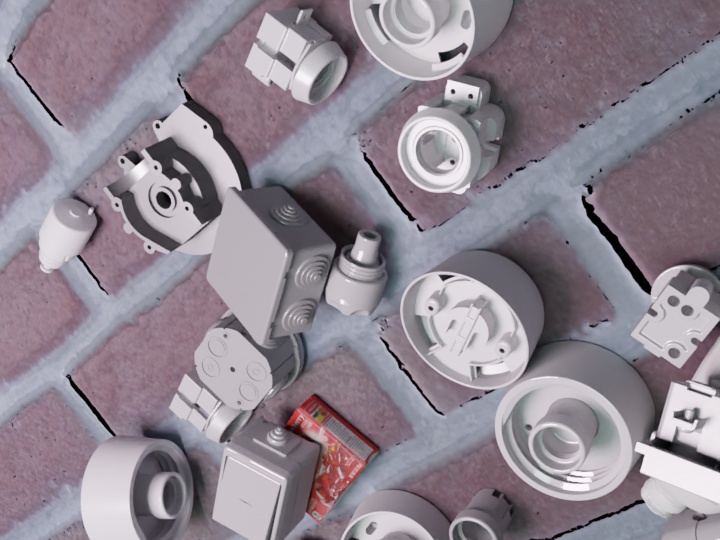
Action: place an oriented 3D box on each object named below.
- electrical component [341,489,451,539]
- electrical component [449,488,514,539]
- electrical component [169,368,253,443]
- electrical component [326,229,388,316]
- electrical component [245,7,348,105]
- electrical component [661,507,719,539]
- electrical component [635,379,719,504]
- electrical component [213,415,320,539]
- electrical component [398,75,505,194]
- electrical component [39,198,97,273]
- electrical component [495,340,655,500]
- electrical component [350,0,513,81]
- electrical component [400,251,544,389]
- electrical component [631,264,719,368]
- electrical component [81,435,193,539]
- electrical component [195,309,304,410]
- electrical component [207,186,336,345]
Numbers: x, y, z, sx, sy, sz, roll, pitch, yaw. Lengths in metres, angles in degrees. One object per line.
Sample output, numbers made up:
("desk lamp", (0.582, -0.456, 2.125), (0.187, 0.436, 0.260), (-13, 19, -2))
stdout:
("electrical component", (0.032, 0.233, 0.893), (0.099, 0.064, 0.099), (4, 103, 19))
("electrical component", (0.096, 0.197, 0.837), (0.040, 0.046, 0.040), (12, 117, 24))
("electrical component", (-0.126, 0.115, 0.922), (0.055, 0.048, 0.066), (40, 125, 16))
("electrical component", (0.000, 0.000, 0.801), (0.043, 0.043, 0.062), (26, 121, 16))
("electrical component", (-0.042, -0.149, 0.755), (0.055, 0.048, 0.066), (40, 125, 16))
("electrical component", (0.253, 0.212, 0.752), (0.059, 0.054, 0.095), (-24, 99, 35))
("electrical component", (0.235, 0.109, 0.625), (0.121, 0.079, 0.063), (18, 98, 38))
("electrical component", (-0.078, 0.169, 0.873), (0.062, 0.061, 0.096), (24, 121, 19))
("electrical component", (0.060, -0.085, 0.720), (0.058, 0.057, 0.078), (19, 120, 21))
("electrical component", (-0.258, -0.027, 0.932), (0.040, 0.040, 0.078), (42, 125, 6))
("electrical component", (0.148, 0.111, 0.760), (0.108, 0.060, 0.108), (12, 117, 24))
("electrical component", (0.045, -0.176, 0.697), (0.099, 0.064, 0.099), (20, 134, 23))
("electrical component", (0.080, 0.036, 0.760), (0.099, 0.064, 0.099), (12, 117, 24))
("electrical component", (0.207, 0.025, 0.690), (0.048, 0.055, 0.066), (35, 124, 10))
("electrical component", (-0.191, 0.202, 0.963), (0.060, 0.108, 0.108), (-6, 109, 24))
("electrical component", (-0.091, 0.070, 0.878), (0.080, 0.051, 0.080), (12, 117, 24))
("electrical component", (-0.067, -0.006, 0.814), (0.099, 0.048, 0.099), (46, 132, 37))
